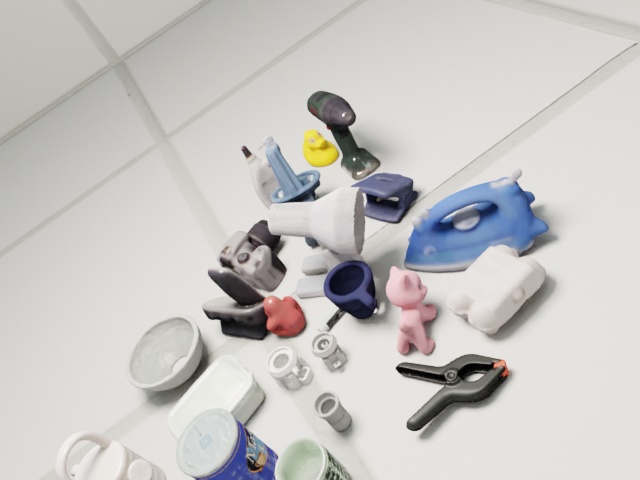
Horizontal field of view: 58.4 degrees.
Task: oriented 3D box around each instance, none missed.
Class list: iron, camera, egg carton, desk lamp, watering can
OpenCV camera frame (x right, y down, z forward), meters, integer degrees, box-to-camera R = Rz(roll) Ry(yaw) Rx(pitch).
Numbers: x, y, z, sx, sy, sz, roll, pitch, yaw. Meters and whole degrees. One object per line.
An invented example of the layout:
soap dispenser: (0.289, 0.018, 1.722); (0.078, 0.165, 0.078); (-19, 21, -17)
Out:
iron: (0.247, -0.032, 0.993); (0.258, 0.142, 0.118); (-20, 42, 15)
camera: (-0.136, 0.020, 1.221); (0.142, 0.101, 0.137); (14, 59, 41)
egg carton: (0.281, 0.078, 0.917); (0.150, 0.070, 0.107); (-43, 41, -12)
desk lamp: (0.010, 0.004, 1.055); (0.202, 0.214, 0.118); (-10, 45, 25)
watering can: (-0.340, 0.376, 0.926); (0.172, 0.195, 0.100); (-24, 41, 11)

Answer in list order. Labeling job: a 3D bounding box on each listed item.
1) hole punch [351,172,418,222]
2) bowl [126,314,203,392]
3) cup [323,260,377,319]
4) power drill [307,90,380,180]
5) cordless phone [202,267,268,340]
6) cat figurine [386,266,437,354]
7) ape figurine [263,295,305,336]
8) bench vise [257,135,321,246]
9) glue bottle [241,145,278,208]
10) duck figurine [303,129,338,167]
hole punch: (0.131, -0.104, 1.179); (0.108, 0.091, 0.101); (16, 60, 42)
bowl: (-0.293, 0.233, 1.131); (0.167, 0.075, 0.167); (-18, 42, 17)
cup: (0.071, 0.103, 1.009); (0.092, 0.095, 0.117); (-41, 41, -9)
power drill: (0.054, -0.239, 1.273); (0.075, 0.209, 0.229); (-36, 40, -3)
cordless phone: (-0.175, 0.103, 1.098); (0.147, 0.186, 0.094); (-3, 49, 31)
cat figurine: (0.143, 0.107, 0.940); (0.067, 0.118, 0.128); (-11, 45, 25)
ape figurine: (-0.074, 0.135, 1.073); (0.078, 0.092, 0.075); (-44, 41, -13)
bench vise: (-0.043, -0.110, 1.198); (0.121, 0.220, 0.206); (-38, 40, -6)
glue bottle: (-0.135, -0.155, 1.339); (0.078, 0.174, 0.037); (-38, 40, -6)
duck figurine: (-0.012, -0.235, 1.406); (0.077, 0.086, 0.104); (-47, 42, -15)
